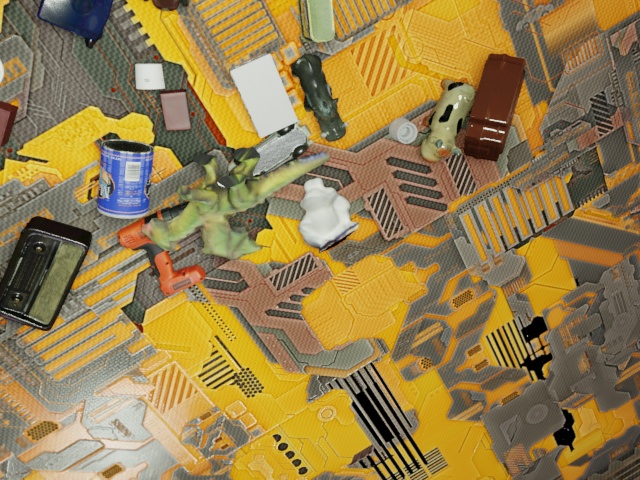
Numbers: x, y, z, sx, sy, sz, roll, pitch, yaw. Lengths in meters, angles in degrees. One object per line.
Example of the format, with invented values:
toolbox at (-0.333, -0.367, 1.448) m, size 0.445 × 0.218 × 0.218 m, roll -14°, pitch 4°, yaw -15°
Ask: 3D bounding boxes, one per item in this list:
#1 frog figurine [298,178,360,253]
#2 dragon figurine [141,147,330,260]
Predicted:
frog figurine at (0.004, -0.061, 1.211) m, size 0.136 × 0.122 × 0.160 m, roll -35°, pitch 80°, yaw 11°
dragon figurine at (-0.176, -0.062, 1.109) m, size 0.411 × 0.125 × 0.237 m, roll -8°, pitch 132°, yaw -11°
